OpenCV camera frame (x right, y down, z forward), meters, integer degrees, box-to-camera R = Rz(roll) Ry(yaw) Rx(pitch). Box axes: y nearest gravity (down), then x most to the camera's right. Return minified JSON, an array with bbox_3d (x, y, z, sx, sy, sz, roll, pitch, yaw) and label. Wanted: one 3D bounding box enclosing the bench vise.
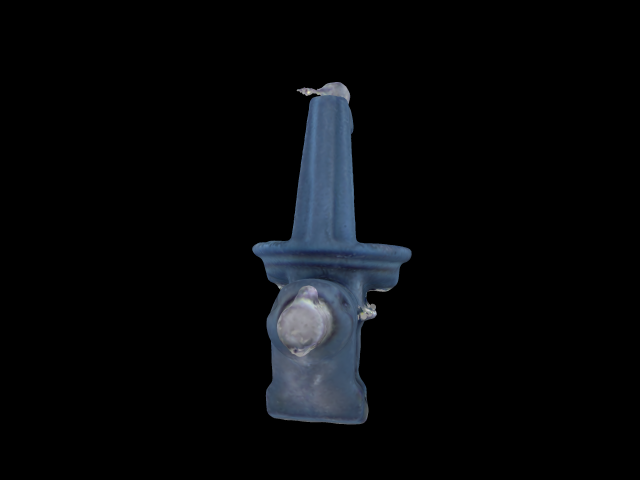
[{"bbox_3d":[0.016,0.001,0.402,0.121,0.220,0.207,-2,14,-10],"label":"bench vise"}]
